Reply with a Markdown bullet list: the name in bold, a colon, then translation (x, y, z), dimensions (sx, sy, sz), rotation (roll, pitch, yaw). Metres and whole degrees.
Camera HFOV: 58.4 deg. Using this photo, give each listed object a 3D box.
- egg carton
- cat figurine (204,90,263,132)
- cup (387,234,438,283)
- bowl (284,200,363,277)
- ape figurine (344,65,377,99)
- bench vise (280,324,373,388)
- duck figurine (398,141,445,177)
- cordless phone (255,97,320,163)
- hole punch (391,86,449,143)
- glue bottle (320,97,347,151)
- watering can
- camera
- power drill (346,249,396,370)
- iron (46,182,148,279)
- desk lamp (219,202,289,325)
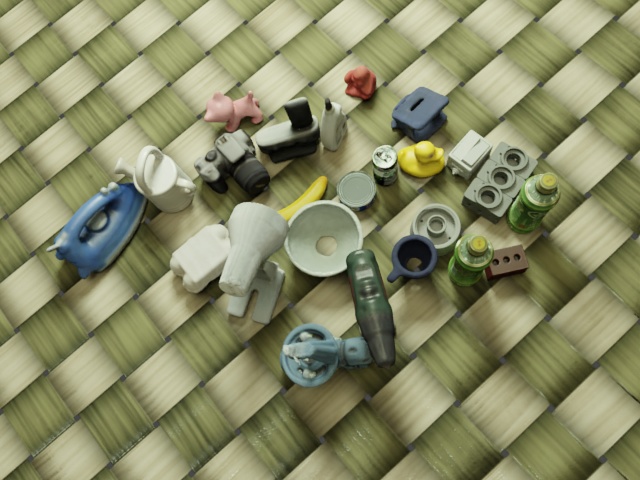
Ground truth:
- **egg carton**: translation (-0.248, 0.038, 1.243), dimensions (0.150, 0.069, 0.107), rotation (-41, 74, -6)
- **cat figurine**: translation (-0.204, -0.304, 1.310), dimensions (0.128, 0.118, 0.067), rotation (-23, 73, 0)
- **cup**: translation (0.183, 0.053, 1.175), dimensions (0.118, 0.095, 0.091), rotation (-43, 74, -6)
- **bowl**: translation (0.011, 0.004, 1.220), dimensions (0.167, 0.075, 0.167), rotation (-2, 74, 6)
- **ape figurine**: translation (0.093, -0.366, 1.306), dimensions (0.076, 0.092, 0.077), rotation (-27, 73, -1)
- **bench vise**: translation (0.011, 0.202, 1.087), dimensions (0.207, 0.220, 0.121), rotation (-24, 73, 0)
- **duck figurine**: translation (0.220, -0.185, 1.243), dimensions (0.104, 0.086, 0.077), rotation (8, 75, 9)
- **cordless phone**: translation (-0.077, -0.253, 1.245), dimensions (0.147, 0.185, 0.094), rotation (-20, 73, 1)
- **hole punch**: translation (0.219, -0.284, 1.269), dimensions (0.101, 0.091, 0.109), rotation (43, 83, 16)
- **glue bottle**: translation (0.026, -0.262, 1.242), dimensions (0.037, 0.173, 0.078), rotation (24, 78, 13)
- **watering can**: translation (-0.358, -0.135, 1.240), dimensions (0.172, 0.194, 0.101), rotation (-7, 73, 5)
- **camera**: translation (-0.188, -0.160, 1.276), dimensions (0.143, 0.101, 0.136), rotation (-40, 74, -5)
- **power drill**: translation (0.104, 0.139, 1.100), dimensions (0.075, 0.208, 0.229), rotation (-15, 73, 3)
- **iron**: translation (-0.485, -0.049, 1.258), dimensions (0.118, 0.141, 0.258), rotation (33, 80, 14)
- **desk lamp**: translation (-0.133, 0.050, 1.151), dimensions (0.117, 0.214, 0.203), rotation (13, 76, 10)
